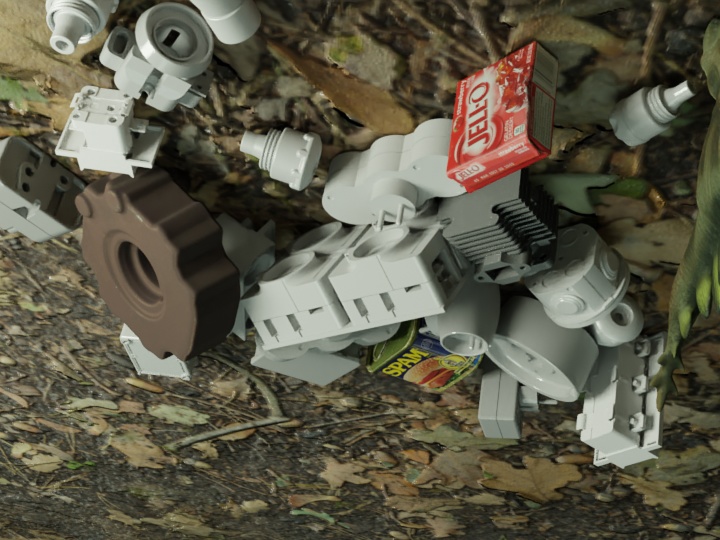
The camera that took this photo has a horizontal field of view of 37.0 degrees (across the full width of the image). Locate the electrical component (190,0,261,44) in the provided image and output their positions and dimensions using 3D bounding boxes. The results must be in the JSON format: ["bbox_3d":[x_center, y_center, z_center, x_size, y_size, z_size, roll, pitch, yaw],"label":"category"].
[{"bbox_3d":[-0.094,-0.185,0.729,0.044,0.044,0.065,-3,150,21],"label":"electrical component"}]

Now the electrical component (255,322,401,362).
[{"bbox_3d":[-0.026,0.050,1.013,0.138,0.052,0.074,-10,173,-15],"label":"electrical component"}]

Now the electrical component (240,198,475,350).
[{"bbox_3d":[0.000,0.000,0.915,0.186,0.105,0.060,-14,112,34],"label":"electrical component"}]

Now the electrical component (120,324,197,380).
[{"bbox_3d":[-0.210,0.066,1.139,0.062,0.061,0.096,5,148,8],"label":"electrical component"}]

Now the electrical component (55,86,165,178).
[{"bbox_3d":[-0.205,-0.114,0.874,0.081,0.042,0.063,8,144,4],"label":"electrical component"}]

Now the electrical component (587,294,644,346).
[{"bbox_3d":[0.231,0.051,1.000,0.048,0.048,0.062,15,158,-6],"label":"electrical component"}]

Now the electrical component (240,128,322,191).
[{"bbox_3d":[-0.064,-0.094,0.861,0.062,0.048,0.048,19,148,1],"label":"electrical component"}]

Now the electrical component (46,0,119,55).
[{"bbox_3d":[-0.198,-0.178,0.749,0.048,0.062,0.048,8,148,5],"label":"electrical component"}]

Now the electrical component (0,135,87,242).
[{"bbox_3d":[-0.299,-0.069,0.959,0.059,0.053,0.095,-16,139,36],"label":"electrical component"}]

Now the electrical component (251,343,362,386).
[{"bbox_3d":[-0.053,0.075,1.108,0.100,0.048,0.100,19,152,-22],"label":"electrical component"}]

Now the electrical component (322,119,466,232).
[{"bbox_3d":[0.028,-0.063,0.852,0.138,0.073,0.052,-16,139,36],"label":"electrical component"}]

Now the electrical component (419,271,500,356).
[{"bbox_3d":[0.086,0.039,0.992,0.079,0.077,0.043,-19,138,39],"label":"electrical component"}]

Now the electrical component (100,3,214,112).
[{"bbox_3d":[-0.140,-0.155,0.774,0.078,0.058,0.057,25,148,-21],"label":"electrical component"}]

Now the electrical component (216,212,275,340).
[{"bbox_3d":[-0.118,0.005,1.006,0.063,0.078,0.121,36,152,16],"label":"electrical component"}]

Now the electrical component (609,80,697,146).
[{"bbox_3d":[0.208,-0.114,0.755,0.035,0.035,0.061,30,141,-27],"label":"electrical component"}]

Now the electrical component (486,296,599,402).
[{"bbox_3d":[0.173,0.068,1.012,0.108,0.060,0.108,33,164,11],"label":"electrical component"}]

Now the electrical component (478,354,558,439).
[{"bbox_3d":[0.165,0.125,1.098,0.076,0.083,0.047,-1,146,18],"label":"electrical component"}]

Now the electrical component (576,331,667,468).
[{"bbox_3d":[0.249,0.116,1.023,0.063,0.121,0.079,30,143,-23],"label":"electrical component"}]

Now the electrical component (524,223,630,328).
[{"bbox_3d":[0.182,0.004,0.908,0.080,0.080,0.051,-18,132,38],"label":"electrical component"}]
